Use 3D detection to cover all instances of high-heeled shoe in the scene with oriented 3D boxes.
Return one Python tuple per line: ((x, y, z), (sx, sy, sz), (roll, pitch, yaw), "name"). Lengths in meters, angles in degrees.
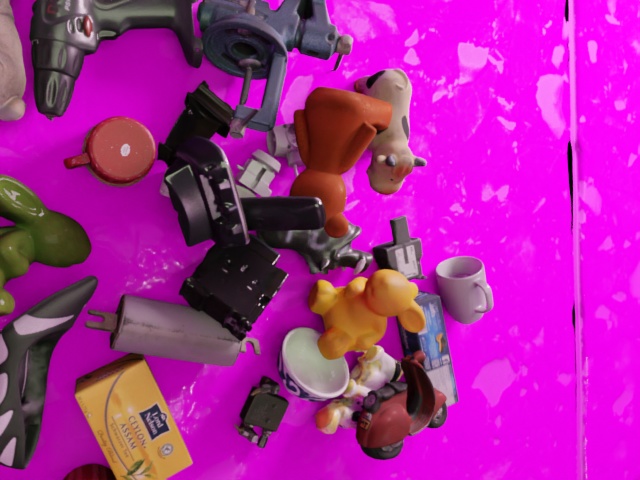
((-0.343, 0.169, 0.676), (0.249, 0.086, 0.145), (-40, 93, 0), "high-heeled shoe")

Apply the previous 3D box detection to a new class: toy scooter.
((0.129, 0.250, 0.840), (0.184, 0.075, 0.135), (-13, 105, -34), "toy scooter")

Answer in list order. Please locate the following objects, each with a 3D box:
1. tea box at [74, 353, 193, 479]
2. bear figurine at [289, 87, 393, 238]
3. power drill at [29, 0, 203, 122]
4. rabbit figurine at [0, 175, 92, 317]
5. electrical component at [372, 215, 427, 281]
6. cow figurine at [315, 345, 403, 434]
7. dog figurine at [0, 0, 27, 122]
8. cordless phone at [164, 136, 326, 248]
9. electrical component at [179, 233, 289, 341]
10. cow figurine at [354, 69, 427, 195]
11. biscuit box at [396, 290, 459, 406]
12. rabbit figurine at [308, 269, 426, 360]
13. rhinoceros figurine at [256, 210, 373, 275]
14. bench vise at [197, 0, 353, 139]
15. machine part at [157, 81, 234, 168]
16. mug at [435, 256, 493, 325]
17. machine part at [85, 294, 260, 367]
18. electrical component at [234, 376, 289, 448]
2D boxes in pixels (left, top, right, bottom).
((-0.256, 0.250, 0.739), (0.098, 0.068, 0.169), (-26, 103, -19), "tea box")
((0.019, -0.109, 0.755), (0.132, 0.120, 0.195), (-21, 121, -66), "bear figurine")
((-0.260, -0.267, 0.696), (0.207, 0.086, 0.231), (-3, 93, -16), "power drill")
((-0.378, 0.005, 0.660), (0.170, 0.121, 0.159), (-20, 96, -39), "rabbit figurine")
((0.130, 0.019, 0.900), (0.075, 0.048, 0.119), (-20, 102, -22), "electrical component")
((0.065, 0.252, 0.883), (0.098, 0.068, 0.167), (42, 79, -28), "cow figurine")
((-0.373, -0.252, 0.619), (0.172, 0.121, 0.190), (40, 77, -22), "dog figurine")
((-0.089, -0.059, 0.686), (0.184, 0.089, 0.146), (-1, 126, 12), "cordless phone")
((-0.115, 0.055, 0.760), (0.115, 0.058, 0.134), (36, 51, -5), "electrical component")
((0.108, -0.166, 0.834), (0.085, 0.127, 0.194), (1, 91, -21), "cow figurine")
((0.183, 0.190, 0.930), (0.059, 0.063, 0.202), (-16, 100, -21), "biscuit box")
((0.084, 0.104, 0.808), (0.162, 0.173, 0.122), (8, 56, -24), "rabbit figurine")
((-0.002, -0.003, 0.827), (0.190, 0.073, 0.112), (19, 85, -23), "rhinoceros figurine")
((-0.069, -0.243, 0.742), (0.223, 0.129, 0.240), (15, 71, -17), "bench vise")
((-0.172, -0.154, 0.747), (0.084, 0.039, 0.139), (46, 56, -24), "machine part")
((0.260, 0.095, 0.938), (0.081, 0.110, 0.107), (-29, 118, -26), "mug")
((-0.198, 0.127, 0.750), (0.243, 0.079, 0.079), (14, 89, -24), "machine part")
((-0.089, 0.264, 0.825), (0.078, 0.045, 0.102), (34, 80, -21), "electrical component")
